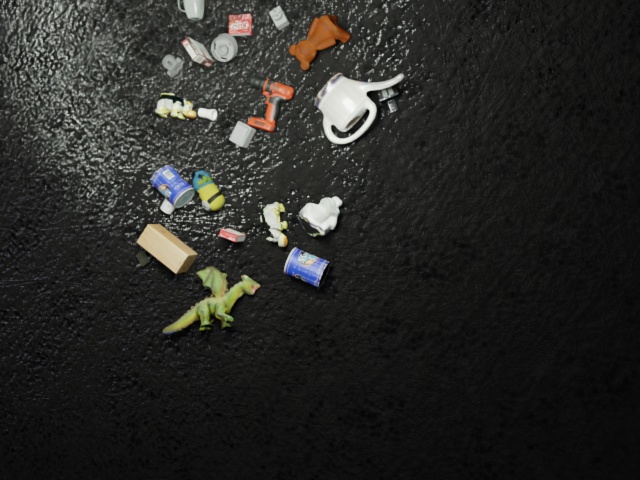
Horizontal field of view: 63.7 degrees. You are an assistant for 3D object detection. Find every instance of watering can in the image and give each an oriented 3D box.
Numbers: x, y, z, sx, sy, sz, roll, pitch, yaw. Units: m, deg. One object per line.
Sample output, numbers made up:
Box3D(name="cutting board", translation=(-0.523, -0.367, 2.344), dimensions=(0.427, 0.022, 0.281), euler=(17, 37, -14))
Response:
Box3D(name="watering can", translation=(0.121, -0.506, 1.828), dimensions=(0.225, 0.105, 0.343), euler=(46, 114, 9))

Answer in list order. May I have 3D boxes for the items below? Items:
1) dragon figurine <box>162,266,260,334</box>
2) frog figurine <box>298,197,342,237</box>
Box3D(name="dragon figurine", translation=(-0.428, 0.226, 1.989), dimensions=(0.409, 0.120, 0.246), euler=(-8, 71, 11))
Box3D(name="frog figurine", translation=(0.006, -0.095, 1.884), dimensions=(0.138, 0.120, 0.162), euler=(28, 61, 19))
